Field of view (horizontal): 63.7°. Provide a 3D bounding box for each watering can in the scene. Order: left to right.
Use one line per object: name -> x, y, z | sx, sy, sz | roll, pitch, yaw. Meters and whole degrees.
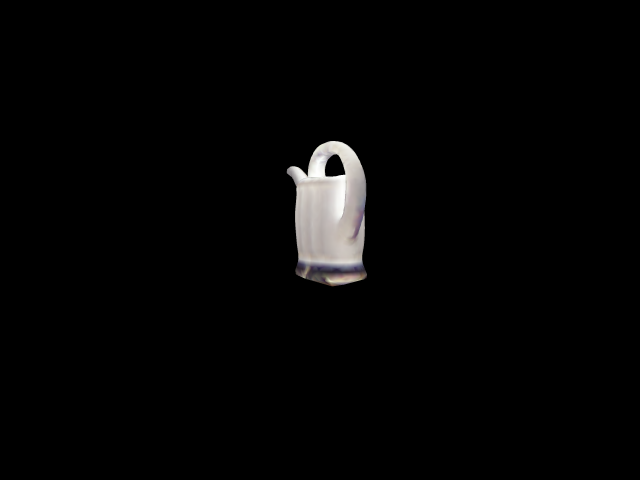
watering can -> 0.003, -0.043, 0.850 | 0.104, 0.224, 0.348 | 0, 2, -17
